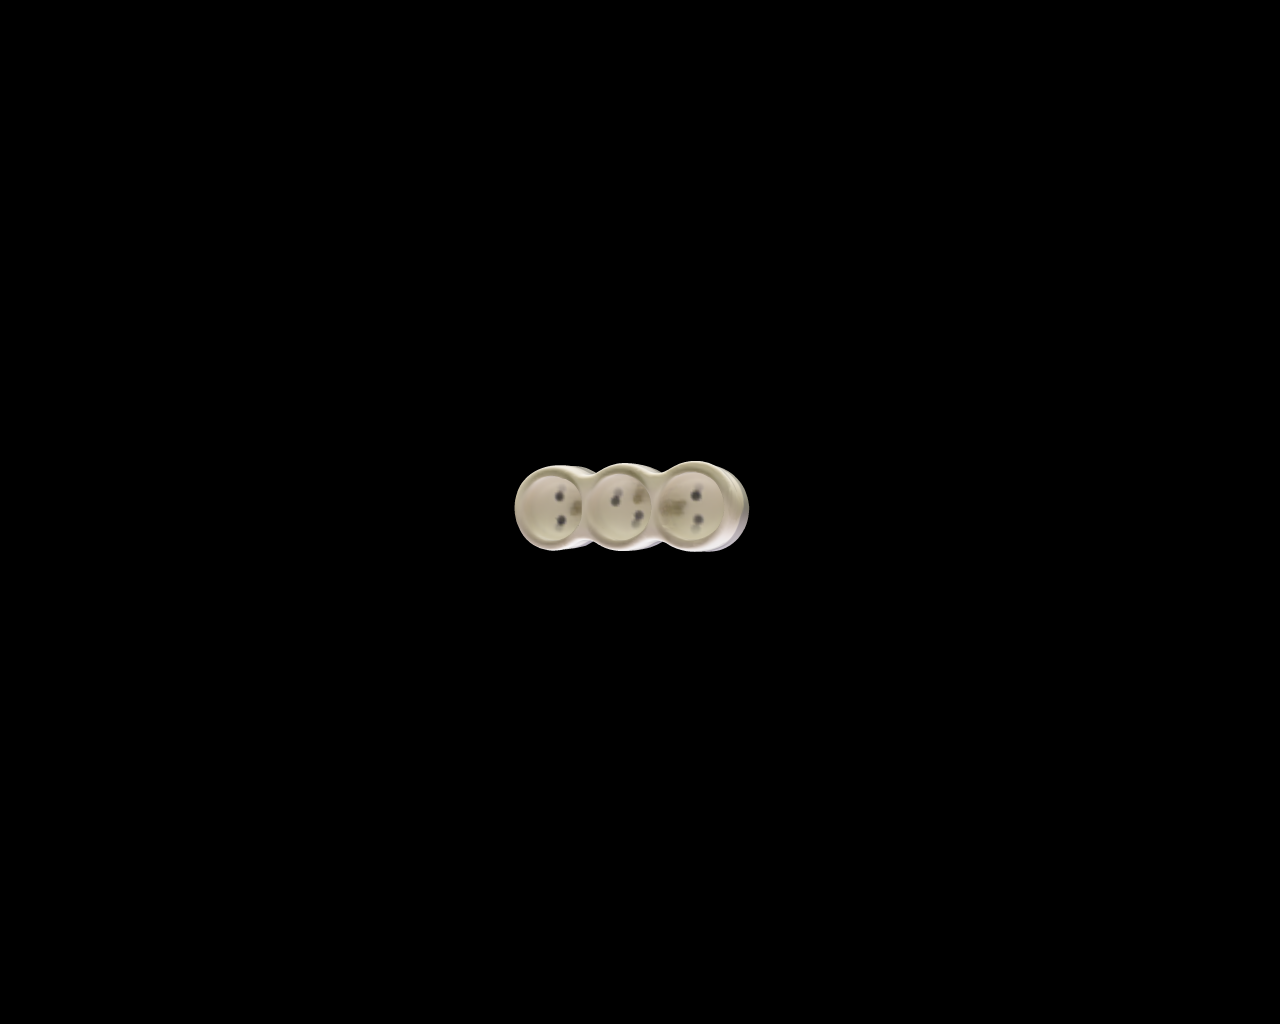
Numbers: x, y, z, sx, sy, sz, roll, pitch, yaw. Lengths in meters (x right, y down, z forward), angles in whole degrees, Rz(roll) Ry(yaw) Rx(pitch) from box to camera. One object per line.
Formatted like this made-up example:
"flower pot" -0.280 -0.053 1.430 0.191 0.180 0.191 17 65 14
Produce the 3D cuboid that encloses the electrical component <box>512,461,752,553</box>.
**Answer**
"electrical component" 0.001 -0.003 0.650 0.138 0.052 0.074 0 0 21
